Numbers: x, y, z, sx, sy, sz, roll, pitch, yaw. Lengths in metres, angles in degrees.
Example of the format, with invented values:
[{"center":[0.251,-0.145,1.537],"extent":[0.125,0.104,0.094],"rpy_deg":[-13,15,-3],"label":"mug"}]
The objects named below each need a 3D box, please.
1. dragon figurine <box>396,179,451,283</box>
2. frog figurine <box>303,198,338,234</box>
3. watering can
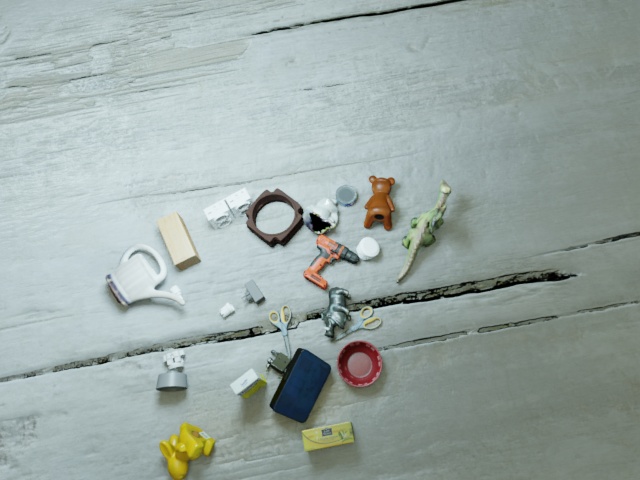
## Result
[{"center":[0.391,-0.039,1.910],"extent":[0.122,0.239,0.416],"rpy_deg":[24,71,7],"label":"dragon figurine"},{"center":[0.006,-0.103,2.043],"extent":[0.137,0.120,0.163],"rpy_deg":[13,36,-1],"label":"frog figurine"},{"center":[-0.677,0.170,1.967],"extent":[0.225,0.102,0.352],"rpy_deg":[-37,65,-9],"label":"watering can"}]
